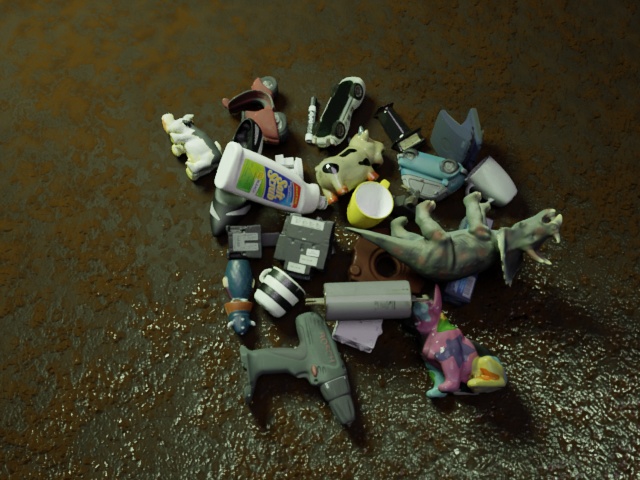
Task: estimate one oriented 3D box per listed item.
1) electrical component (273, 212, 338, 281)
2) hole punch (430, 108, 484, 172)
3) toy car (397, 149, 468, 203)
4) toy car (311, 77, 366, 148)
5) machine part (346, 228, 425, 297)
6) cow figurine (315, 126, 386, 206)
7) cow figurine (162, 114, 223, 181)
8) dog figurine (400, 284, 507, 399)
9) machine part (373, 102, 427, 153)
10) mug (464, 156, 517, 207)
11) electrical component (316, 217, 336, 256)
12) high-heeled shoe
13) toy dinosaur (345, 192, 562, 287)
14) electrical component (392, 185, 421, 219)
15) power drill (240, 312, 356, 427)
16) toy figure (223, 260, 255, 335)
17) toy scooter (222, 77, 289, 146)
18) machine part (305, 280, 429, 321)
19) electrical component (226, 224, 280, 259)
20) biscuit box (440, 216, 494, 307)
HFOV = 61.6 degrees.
[{"bbox_3d":[-0.032,0.016,1.132,0.115,0.058,0.134,14,86,13],"label":"electrical component"},{"bbox_3d":[0.313,-0.228,1.230,0.092,0.142,0.116,0,57,-7],"label":"hole punch"},{"bbox_3d":[0.244,-0.137,1.207,0.162,0.109,0.103,17,88,10],"label":"toy car"},{"bbox_3d":[0.044,-0.298,1.259,0.074,0.056,0.201,9,66,37],"label":"toy car"},{"bbox_3d":[0.144,0.059,1.152,0.179,0.056,0.179,2,70,-6],"label":"machine part"},{"bbox_3d":[0.071,-0.172,1.204,0.195,0.085,0.127,-29,86,-31],"label":"cow figurine"},{"bbox_3d":[-0.285,-0.223,1.206,0.098,0.068,0.167,-28,79,-19],"label":"cow figurine"},{"bbox_3d":[0.266,0.201,1.088,0.192,0.108,0.219,-4,69,-6],"label":"dog figurine"},{"bbox_3d":[0.187,-0.265,1.279,0.084,0.039,0.139,-36,79,-7],"label":"machine part"},{"bbox_3d":[0.388,-0.120,1.223,0.107,0.081,0.109,41,67,1],"label":"mug"},{"bbox_3d":[-0.002,-0.004,1.178,0.063,0.021,0.094,-18,74,-10],"label":"electrical component"},{"bbox_3d":[-0.180,-0.135,1.144,0.086,0.145,0.248,16,69,2],"label":"high-heeled shoe"},{"bbox_3d":[0.267,0.018,1.086,0.405,0.131,0.192,-13,68,3],"label":"toy dinosaur"},{"bbox_3d":[0.187,-0.083,1.187,0.078,0.102,0.045,24,71,-24],"label":"electrical component"},{"bbox_3d":[-0.050,0.264,1.052,0.207,0.086,0.232,-11,71,-5],"label":"power drill"},{"bbox_3d":[-0.165,0.118,1.105,0.064,0.057,0.154,-3,76,0],"label":"toy figure"},{"bbox_3d":[-0.151,-0.292,1.239,0.135,0.075,0.184,-12,69,-9],"label":"toy scooter"},{"bbox_3d":[0.092,0.120,1.058,0.243,0.079,0.079,-1,71,0],"label":"machine part"},{"bbox_3d":[-0.141,0.003,1.139,0.119,0.048,0.074,2,94,-9],"label":"electrical component"},{"bbox_3d":[0.317,0.042,1.169,0.059,0.062,0.202,22,71,2],"label":"biscuit box"}]
